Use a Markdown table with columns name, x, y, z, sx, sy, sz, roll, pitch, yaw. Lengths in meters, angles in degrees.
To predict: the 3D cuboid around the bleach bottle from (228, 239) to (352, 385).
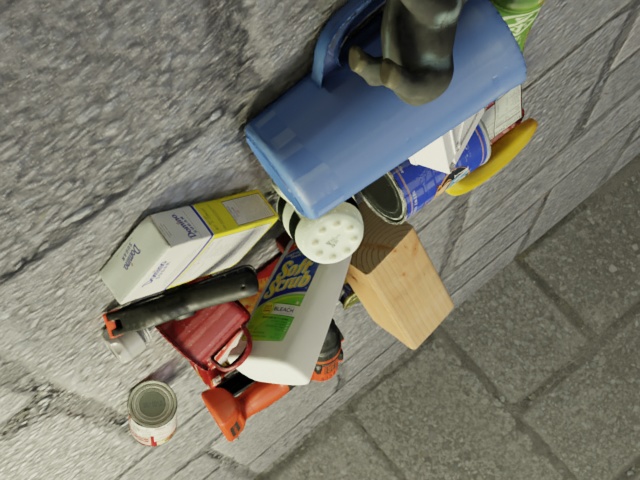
| name | x | y | z | sx | sy | sz | roll | pitch | yaw |
| --- | --- | --- | --- | --- | --- | --- | --- | --- | --- |
| bleach bottle | -0.019 | 0.045 | 1.264 | 0.068 | 0.103 | 0.250 | 43 | 58 | -41 |

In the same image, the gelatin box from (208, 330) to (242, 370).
| name | x | y | z | sx | sy | sz | roll | pitch | yaw |
| --- | --- | --- | --- | --- | --- | --- | --- | --- | --- |
| gelatin box | -0.127 | 0.102 | 1.295 | 0.030 | 0.073 | 0.089 | -24 | 159 | -49 |

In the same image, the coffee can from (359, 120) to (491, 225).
| name | x | y | z | sx | sy | sz | roll | pitch | yaw |
| --- | --- | --- | --- | --- | --- | --- | --- | --- | --- |
| coffee can | 0.119 | -0.098 | 1.274 | 0.140 | 0.103 | 0.103 | -35 | 165 | -20 |

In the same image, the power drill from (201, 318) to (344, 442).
| name | x | y | z | sx | sy | sz | roll | pitch | yaw |
| --- | --- | --- | --- | --- | --- | --- | --- | --- | --- |
| power drill | -0.055 | 0.171 | 1.335 | 0.187 | 0.057 | 0.184 | -30 | 158 | -11 |

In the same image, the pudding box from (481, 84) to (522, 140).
| name | x | y | z | sx | sy | sz | roll | pitch | yaw |
| --- | --- | --- | --- | --- | --- | --- | --- | --- | --- |
| pudding box | 0.210 | -0.177 | 1.335 | 0.090 | 0.039 | 0.113 | -37 | 145 | -19 |

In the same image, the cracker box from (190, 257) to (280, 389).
| name | x | y | z | sx | sy | sz | roll | pitch | yaw |
| --- | --- | --- | --- | --- | --- | --- | --- | --- | --- |
| cracker box | -0.081 | 0.104 | 1.433 | 0.213 | 0.072 | 0.164 | -36 | 164 | -14 |

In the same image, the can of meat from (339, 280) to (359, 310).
| name | x | y | z | sx | sy | sz | roll | pitch | yaw |
| --- | --- | --- | --- | --- | --- | --- | --- | --- | --- |
| can of meat | 0.048 | 0.037 | 1.540 | 0.102 | 0.084 | 0.057 | -35 | 165 | -23 |

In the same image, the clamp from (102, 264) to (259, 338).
| name | x | y | z | sx | sy | sz | roll | pitch | yaw |
| --- | --- | --- | --- | --- | --- | --- | --- | --- | --- |
| clamp | -0.139 | 0.062 | 1.122 | 0.171 | 0.039 | 0.120 | -15 | 179 | 6 |

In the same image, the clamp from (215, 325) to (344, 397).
| name | x | y | z | sx | sy | sz | roll | pitch | yaw |
| --- | --- | --- | --- | --- | --- | --- | --- | --- | --- |
| clamp | -0.043 | 0.151 | 1.445 | 0.165 | 0.036 | 0.209 | -45 | 160 | 24 |

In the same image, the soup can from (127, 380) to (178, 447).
| name | x | y | z | sx | sy | sz | roll | pitch | yaw |
| --- | --- | --- | --- | --- | --- | --- | --- | --- | --- |
| soup can | -0.228 | 0.237 | 1.452 | 0.068 | 0.068 | 0.102 | -36 | 165 | -21 |

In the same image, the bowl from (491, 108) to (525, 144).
| name | x | y | z | sx | sy | sz | roll | pitch | yaw |
| --- | --- | --- | --- | --- | --- | --- | --- | --- | --- |
| bowl | 0.203 | -0.141 | 1.469 | 0.162 | 0.055 | 0.162 | -38 | 166 | -12 |

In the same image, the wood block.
| name | x | y | z | sx | sy | sz | roll | pitch | yaw |
| --- | --- | --- | --- | --- | --- | --- | --- | --- | --- |
| wood block | 0.097 | 0.050 | 1.444 | 0.090 | 0.091 | 0.206 | -46 | 141 | -10 |

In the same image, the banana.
| name | x | y | z | sx | sy | sz | roll | pitch | yaw |
| --- | --- | --- | --- | --- | --- | --- | --- | --- | --- |
| banana | 0.221 | -0.104 | 1.429 | 0.197 | 0.037 | 0.070 | -31 | 164 | -35 |

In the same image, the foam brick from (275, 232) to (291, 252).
| name | x | y | z | sx | sy | sz | roll | pitch | yaw |
| --- | --- | --- | --- | --- | --- | --- | --- | --- | --- |
| foam brick | -0.009 | 0.002 | 1.345 | 0.078 | 0.053 | 0.051 | -38 | 166 | -9 |

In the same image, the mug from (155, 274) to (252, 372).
| name | x | y | z | sx | sy | sz | roll | pitch | yaw |
| --- | --- | --- | --- | --- | --- | --- | --- | --- | --- |
| mug | -0.125 | 0.096 | 1.203 | 0.081 | 0.117 | 0.093 | -46 | 162 | -2 |

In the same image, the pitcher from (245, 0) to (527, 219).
| name | x | y | z | sx | sy | sz | roll | pitch | yaw |
| --- | --- | --- | --- | --- | --- | --- | --- | --- | --- |
| pitcher | 0.051 | -0.136 | 0.964 | 0.243 | 0.149 | 0.145 | -37 | -179 | -4 |

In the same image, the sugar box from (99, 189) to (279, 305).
| name | x | y | z | sx | sy | sz | roll | pitch | yaw |
| --- | --- | --- | --- | --- | --- | --- | --- | --- | --- |
| sugar box | -0.126 | 0.003 | 1.052 | 0.093 | 0.048 | 0.175 | -45 | 163 | 30 |
